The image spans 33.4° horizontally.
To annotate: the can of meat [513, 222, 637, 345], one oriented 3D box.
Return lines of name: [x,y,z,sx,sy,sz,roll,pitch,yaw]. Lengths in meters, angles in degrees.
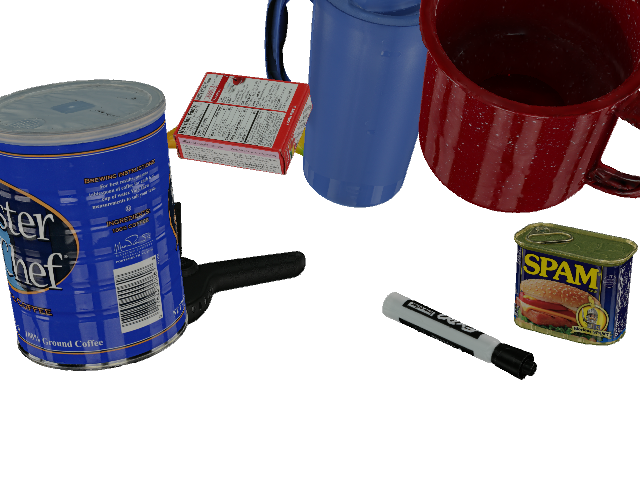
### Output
can of meat: [0.220,0.039,0.933,0.102,0.084,0.057,14,26,33]

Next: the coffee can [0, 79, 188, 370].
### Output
coffee can: [-0.133,-0.011,0.613,0.103,0.140,0.103,-3,24,1]

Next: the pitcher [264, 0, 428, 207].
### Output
pitcher: [0.036,-0.153,1.034,0.144,0.243,0.149,-28,56,-31]

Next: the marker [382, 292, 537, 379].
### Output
marker: [0.094,0.065,0.730,0.121,0.020,0.020,24,15,37]

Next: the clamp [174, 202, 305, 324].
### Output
clamp: [-0.137,0.029,1.009,0.165,0.036,0.209,25,37,29]

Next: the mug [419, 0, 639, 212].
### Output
mug: [0.093,-0.058,0.438,0.117,0.093,0.081,34,-25,18]

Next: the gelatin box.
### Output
gelatin box: [-0.059,-0.091,0.817,0.089,0.073,0.030,9,-37,15]

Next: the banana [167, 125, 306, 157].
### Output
banana: [-0.093,-0.131,1.301,0.198,0.037,0.069,7,41,15]
